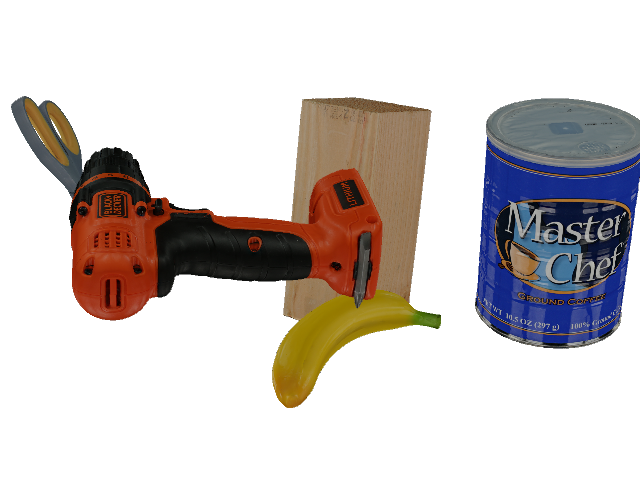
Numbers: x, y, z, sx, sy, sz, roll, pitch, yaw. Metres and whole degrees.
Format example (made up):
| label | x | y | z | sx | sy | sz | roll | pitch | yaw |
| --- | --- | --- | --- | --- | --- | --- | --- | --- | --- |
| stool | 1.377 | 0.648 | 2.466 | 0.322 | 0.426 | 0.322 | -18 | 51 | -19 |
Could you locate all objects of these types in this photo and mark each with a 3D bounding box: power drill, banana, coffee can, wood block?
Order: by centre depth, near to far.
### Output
| label | x | y | z | sx | sy | sz | roll | pitch | yaw |
| --- | --- | --- | --- | --- | --- | --- | --- | --- | --- |
| power drill | -0.064 | -0.011 | 0.676 | 0.187 | 0.057 | 0.184 | -2 | 29 | -10 |
| coffee can | 0.160 | -0.013 | 0.724 | 0.103 | 0.140 | 0.103 | -1 | 28 | 0 |
| banana | 0.016 | 0.074 | 0.833 | 0.070 | 0.037 | 0.197 | 17 | 26 | 36 |
| wood block | 0.033 | -0.025 | 1.001 | 0.090 | 0.206 | 0.090 | 15 | 17 | 36 |

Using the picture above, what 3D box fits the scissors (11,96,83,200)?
| label | x | y | z | sx | sy | sz | roll | pitch | yaw |
| --- | --- | --- | --- | --- | --- | --- | --- | --- | --- |
| scissors | -0.207 | -0.044 | 0.944 | 0.016 | 0.201 | 0.096 | -26 | 23 | 10 |
